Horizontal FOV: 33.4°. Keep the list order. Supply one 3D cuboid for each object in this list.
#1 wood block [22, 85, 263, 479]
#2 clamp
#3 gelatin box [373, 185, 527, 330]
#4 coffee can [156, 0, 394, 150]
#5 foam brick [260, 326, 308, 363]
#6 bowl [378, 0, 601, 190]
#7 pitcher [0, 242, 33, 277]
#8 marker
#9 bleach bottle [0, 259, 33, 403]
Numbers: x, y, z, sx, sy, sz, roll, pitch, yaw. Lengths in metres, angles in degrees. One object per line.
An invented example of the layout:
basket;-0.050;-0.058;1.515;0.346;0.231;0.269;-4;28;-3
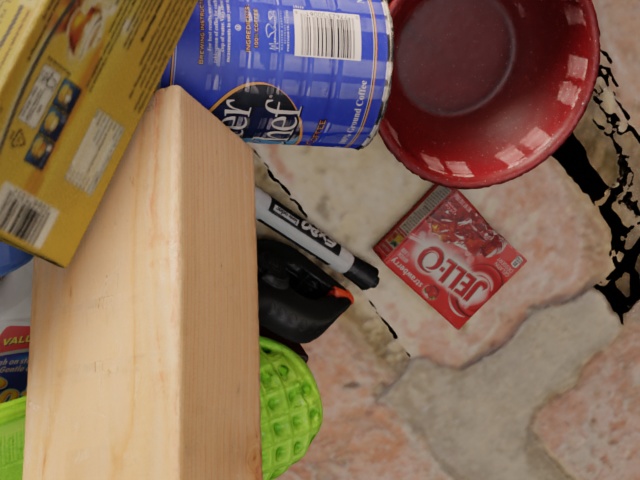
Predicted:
wood block;-0.090;0.037;0.559;0.090;0.206;0.090;-11;158;20
clamp;-0.047;0.019;0.696;0.039;0.120;0.171;-37;151;25
gelatin box;0.094;0.012;0.766;0.073;0.030;0.089;-45;117;5
coffee can;-0.040;-0.108;0.633;0.140;0.103;0.103;1;111;-18
foam brick;-0.057;0.083;0.736;0.078;0.051;0.053;15;106;-22
bowl;0.099;-0.117;0.699;0.162;0.055;0.162;-6;114;-15
pitcher;-0.202;-0.103;0.576;0.149;0.145;0.243;6;117;11
marker;-0.005;0.001;0.737;0.121;0.020;0.020;34;99;-27
bleach bottle;-0.204;0.085;0.687;0.102;0.068;0.251;20;102;-22
